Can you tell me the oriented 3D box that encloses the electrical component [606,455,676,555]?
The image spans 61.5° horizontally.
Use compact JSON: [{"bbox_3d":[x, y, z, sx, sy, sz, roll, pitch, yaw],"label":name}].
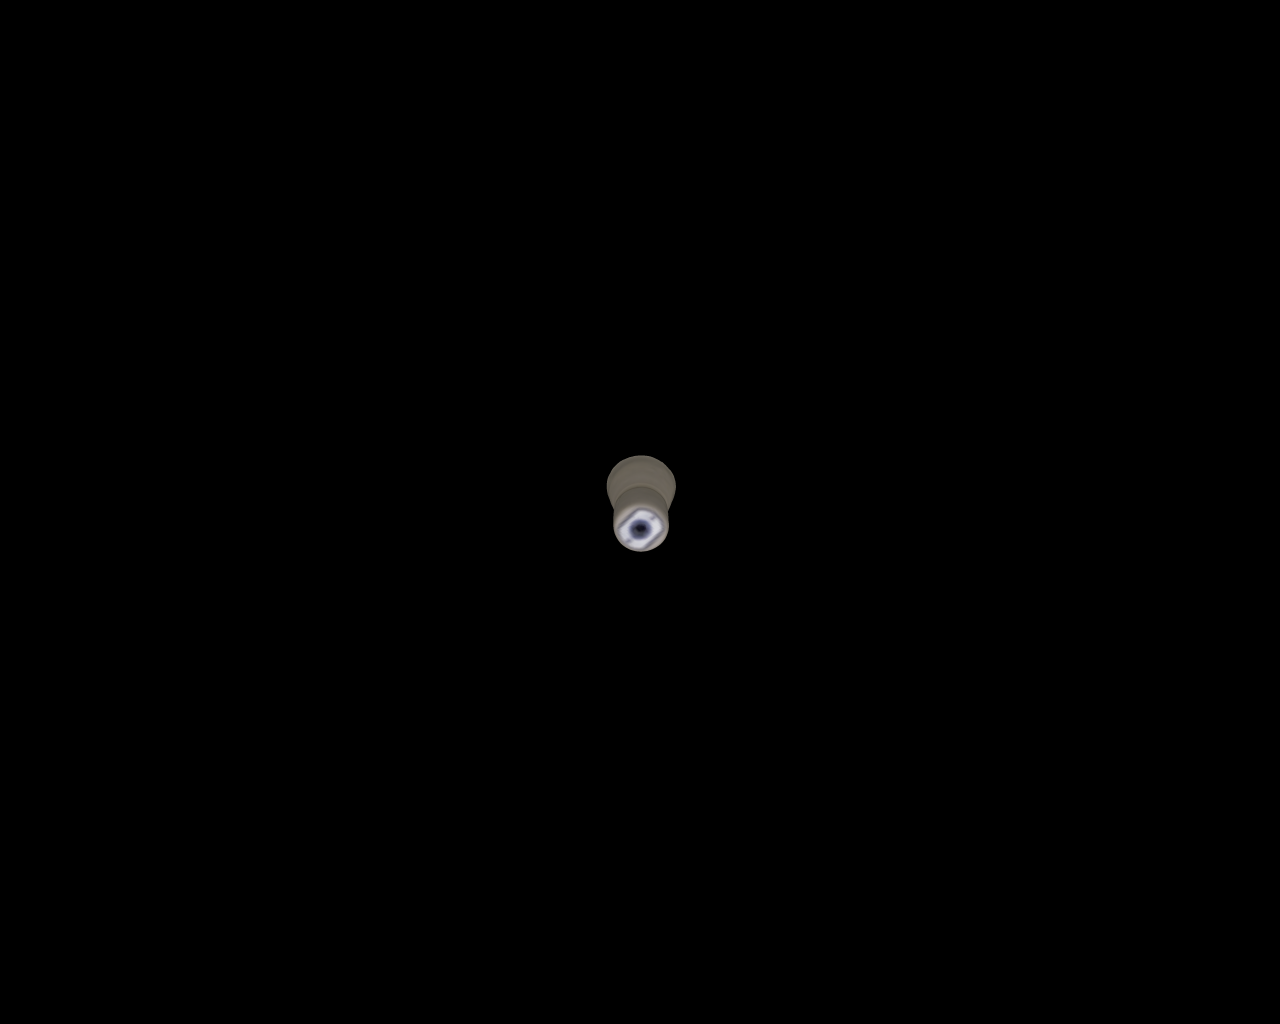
[{"bbox_3d":[0.001,-0.003,0.650,0.044,0.044,0.065,0,25,0],"label":"electrical component"}]
